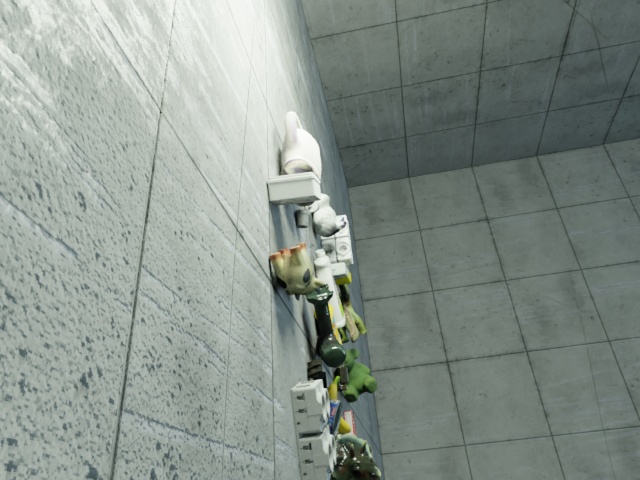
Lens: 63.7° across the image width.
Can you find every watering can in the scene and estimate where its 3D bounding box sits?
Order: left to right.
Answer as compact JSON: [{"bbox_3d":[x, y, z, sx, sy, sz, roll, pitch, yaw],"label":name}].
[{"bbox_3d":[-0.042,-0.179,1.408,0.339,0.104,0.230,73,12,-45],"label":"watering can"}]

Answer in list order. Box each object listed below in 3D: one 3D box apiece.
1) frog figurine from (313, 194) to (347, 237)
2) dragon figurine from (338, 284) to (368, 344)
[{"bbox_3d":[0.005,-0.091,1.799,0.158,0.121,0.140,42,29,-13],"label":"frog figurine"},{"bbox_3d":[0.097,0.255,1.939,0.407,0.122,0.244,88,-14,-82],"label":"dragon figurine"}]
